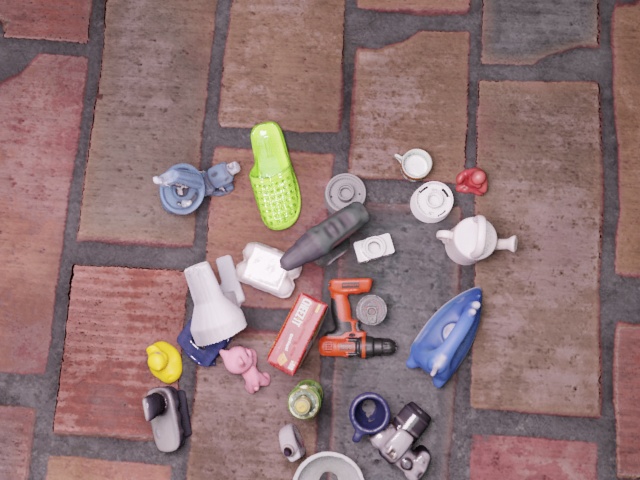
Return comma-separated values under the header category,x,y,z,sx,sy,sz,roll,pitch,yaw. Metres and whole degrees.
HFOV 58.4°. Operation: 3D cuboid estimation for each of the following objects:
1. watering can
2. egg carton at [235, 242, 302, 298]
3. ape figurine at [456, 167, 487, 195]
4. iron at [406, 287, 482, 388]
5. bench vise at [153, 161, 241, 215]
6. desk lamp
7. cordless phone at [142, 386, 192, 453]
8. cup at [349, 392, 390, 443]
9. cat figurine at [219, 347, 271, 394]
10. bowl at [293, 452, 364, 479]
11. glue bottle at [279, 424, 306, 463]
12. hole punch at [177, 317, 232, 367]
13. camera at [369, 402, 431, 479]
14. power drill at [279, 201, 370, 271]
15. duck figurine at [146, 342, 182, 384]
category,x,y,z,sx,sy,sz,roll,pitch,yaw
watering can,0.360,-0.003,1.311,0.173,0.194,0.101,-13,81,0
egg carton,-0.123,0.071,1.378,0.150,0.069,0.107,20,83,5
ape figurine,0.374,-0.145,1.382,0.076,0.092,0.078,-42,83,-4
iron,0.308,0.209,1.308,0.118,0.141,0.258,34,84,6
bench vise,-0.299,-0.147,1.338,0.207,0.220,0.121,-41,82,-4
desk lamp,-0.241,0.133,1.300,0.118,0.213,0.203,-19,82,-1
cordless phone,-0.359,0.406,1.279,0.094,0.185,0.147,-17,81,0
cup,0.106,0.403,1.310,0.091,0.095,0.118,27,84,6
cat figurine,-0.175,0.296,1.323,0.067,0.118,0.128,-34,82,-3
bowl,0.020,0.560,1.301,0.167,0.075,0.167,0,82,2
glue bottle,-0.065,0.457,1.268,0.037,0.173,0.078,-31,82,-2
hole punch,-0.274,0.239,1.347,0.108,0.091,0.101,39,85,7
camera,0.202,0.450,1.298,0.143,0.101,0.137,40,85,7
power drill,0.012,0.005,1.313,0.229,0.208,0.075,-38,82,-4
duck figurine,-0.373,0.289,1.346,0.077,0.086,0.104,-30,82,-2
